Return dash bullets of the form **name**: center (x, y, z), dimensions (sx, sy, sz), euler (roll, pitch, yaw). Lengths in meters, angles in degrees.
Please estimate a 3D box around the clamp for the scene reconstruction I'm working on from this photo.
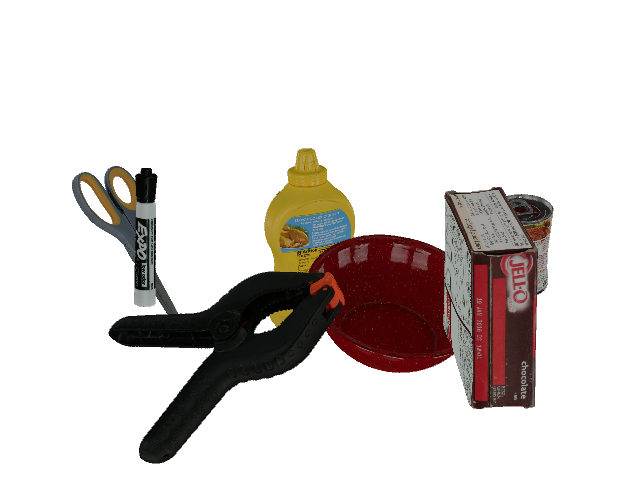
- **clamp**: center (-0.063, 0.078, 0.724), dimensions (0.171, 0.120, 0.039), euler (-22, -35, 10)

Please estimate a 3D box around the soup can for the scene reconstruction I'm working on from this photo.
- **soup can**: center (0.234, 0.006, 1.241), dimensions (0.068, 0.102, 0.068), euler (-3, 30, 1)

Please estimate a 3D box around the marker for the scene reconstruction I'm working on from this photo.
- **marker**: center (-0.151, -0.003, 0.919), dimensions (0.020, 0.121, 0.020), euler (3, 16, -1)

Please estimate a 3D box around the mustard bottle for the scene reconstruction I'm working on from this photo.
- **mustard bottle**: center (-0.010, -0.003, 1.122), dimensions (0.096, 0.192, 0.058), euler (-10, 22, -18)

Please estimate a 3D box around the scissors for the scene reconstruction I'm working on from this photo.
- **scissors**: center (-0.199, -0.002, 1.189), dimensions (0.016, 0.201, 0.096), euler (-26, 20, 35)

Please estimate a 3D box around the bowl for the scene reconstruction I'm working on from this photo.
- **bowl**: center (0.064, 0.065, 0.946), dimensions (0.162, 0.055, 0.162), euler (5, 39, -4)

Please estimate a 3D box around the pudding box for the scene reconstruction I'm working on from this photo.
- **pudding box**: center (0.093, 0.028, 0.593), dimensions (0.039, 0.090, 0.113), euler (-2, 19, -2)
